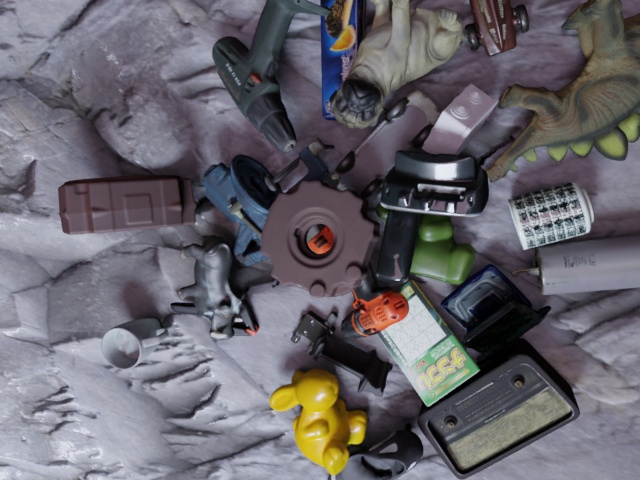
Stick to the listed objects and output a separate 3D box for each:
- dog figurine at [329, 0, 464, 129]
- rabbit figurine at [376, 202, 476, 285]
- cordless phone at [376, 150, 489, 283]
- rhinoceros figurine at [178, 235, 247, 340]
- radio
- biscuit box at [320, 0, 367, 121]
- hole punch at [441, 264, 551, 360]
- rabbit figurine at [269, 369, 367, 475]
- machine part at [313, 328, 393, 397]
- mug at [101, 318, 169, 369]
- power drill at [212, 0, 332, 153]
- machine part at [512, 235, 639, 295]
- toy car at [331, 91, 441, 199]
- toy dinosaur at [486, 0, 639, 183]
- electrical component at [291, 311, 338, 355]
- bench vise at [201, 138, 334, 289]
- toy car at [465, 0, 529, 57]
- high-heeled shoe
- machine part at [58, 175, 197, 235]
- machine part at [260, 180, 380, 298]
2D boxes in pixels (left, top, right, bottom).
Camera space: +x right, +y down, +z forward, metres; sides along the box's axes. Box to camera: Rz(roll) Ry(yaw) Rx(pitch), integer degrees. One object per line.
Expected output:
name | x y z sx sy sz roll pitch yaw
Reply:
dog figurine | 0.115 -0.244 0.784 0.172 0.121 0.190 14 106 -14
rabbit figurine | 0.173 -0.027 0.839 0.159 0.121 0.170 13 86 20
cordless phone | 0.151 -0.025 0.750 0.147 0.088 0.184 9 81 22
rhinoceros figurine | -0.178 0.081 0.921 0.112 0.073 0.190 11 114 21
radio | 0.280 0.271 0.870 0.229 0.073 0.131 -40 89 19
biscuit box | 0.037 -0.289 0.834 0.063 0.059 0.202 2 102 16
hole punch | 0.267 0.112 0.838 0.142 0.115 0.092 -44 45 15
rabbit figurine | -0.001 0.284 0.929 0.163 0.122 0.173 24 135 37
machine part | 0.055 0.209 0.920 0.139 0.084 0.039 29 133 5
mug | -0.336 0.182 1.012 0.110 0.107 0.080 -18 97 15
power drill | -0.066 -0.276 0.819 0.232 0.086 0.207 49 128 28
machine part | 0.408 0.036 0.784 0.243 0.079 0.079 -6 99 17
toy car | 0.103 -0.144 0.848 0.073 0.056 0.201 44 110 -3
toy dinosaur | 0.410 -0.236 0.720 0.198 0.105 0.471 40 118 -3
electrical component | -0.009 0.158 0.958 0.063 0.021 0.094 36 109 7
bench vise | -0.070 -0.067 0.882 0.240 0.129 0.223 -37 92 23
toy car | 0.236 -0.368 0.767 0.089 0.053 0.202 -14 95 15
high-heeled shoe | 0.082 0.401 0.916 0.086 0.145 0.248 43 107 5
machine part | -0.322 -0.060 0.893 0.201 0.202 0.087 -7 94 -28
machine part | -0.002 -0.002 0.789 0.180 0.056 0.179 -1 87 15
